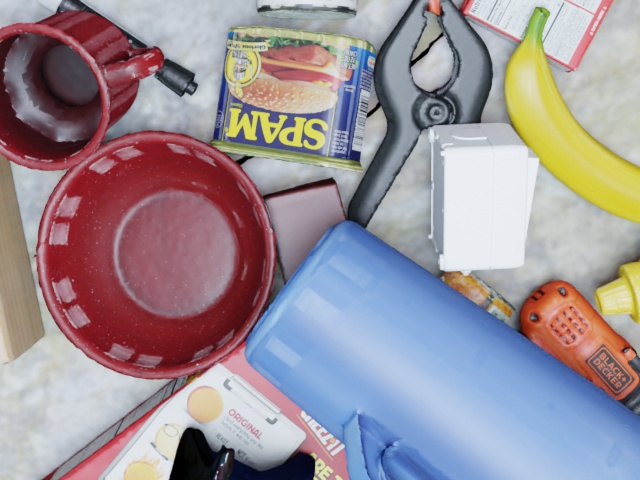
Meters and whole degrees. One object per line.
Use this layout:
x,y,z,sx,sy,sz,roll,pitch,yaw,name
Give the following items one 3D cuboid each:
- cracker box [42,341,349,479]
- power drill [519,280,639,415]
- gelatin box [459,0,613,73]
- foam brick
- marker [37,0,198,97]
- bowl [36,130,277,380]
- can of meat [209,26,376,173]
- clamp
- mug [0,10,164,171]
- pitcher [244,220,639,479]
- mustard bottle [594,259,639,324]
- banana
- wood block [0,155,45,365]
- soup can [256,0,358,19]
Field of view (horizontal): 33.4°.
-0.075,0.180,0.733,0.214,0.072,0.164,-37,97,2,cracker box
0.159,0.149,0.738,0.187,0.057,0.184,-43,95,-1,power drill
0.148,-0.165,0.718,0.089,0.030,0.073,26,97,-3,gelatin box
-0.005,0.001,0.723,0.051,0.053,0.078,-15,98,1,foam brick
-0.135,-0.135,0.722,0.121,0.020,0.020,33,95,-4,marker
-0.103,0.010,0.712,0.162,0.055,0.162,0,90,9,bowl
-0.017,-0.093,0.700,0.102,0.057,0.084,10,94,19,can of meat
0.086,-0.082,0.717,0.120,0.039,0.171,4,108,-9,clamp
-0.154,-0.103,0.681,0.117,0.081,0.093,-14,109,16,mug
0.073,0.105,0.633,0.243,0.149,0.145,37,89,2,pitcher
0.277,0.017,0.705,0.191,0.058,0.096,-15,112,2,mustard bottle
0.185,-0.062,0.716,0.197,0.037,0.070,44,123,-15,banana
-0.253,-0.020,0.698,0.091,0.090,0.206,-10,97,1,wood block
-0.007,-0.197,0.693,0.068,0.068,0.102,1,97,-1,soup can
